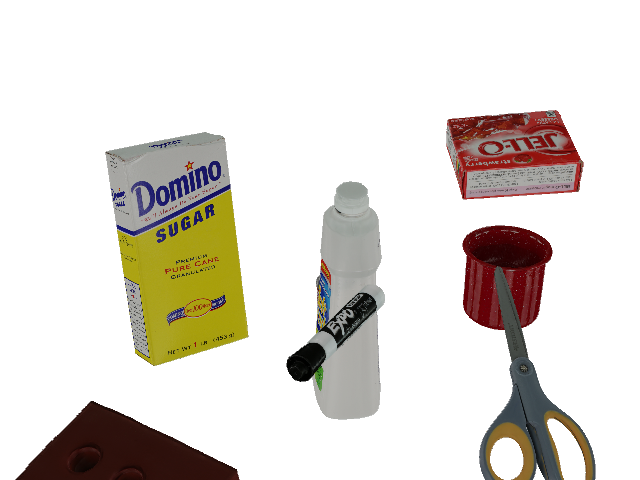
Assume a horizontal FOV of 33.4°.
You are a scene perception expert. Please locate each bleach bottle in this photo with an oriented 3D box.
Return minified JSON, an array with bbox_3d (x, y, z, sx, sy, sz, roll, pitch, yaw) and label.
[{"bbox_3d":[0.027,0.051,1.022,0.068,0.251,0.102,-3,37,-5],"label":"bleach bottle"}]

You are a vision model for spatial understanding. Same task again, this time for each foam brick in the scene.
[{"bbox_3d":[-0.075,0.112,0.433,0.078,0.051,0.052,19,44,24],"label":"foam brick"}]

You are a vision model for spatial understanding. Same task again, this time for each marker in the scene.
[{"bbox_3d":[0.011,0.060,0.703,0.020,0.020,0.120,0,21,28],"label":"marker"}]

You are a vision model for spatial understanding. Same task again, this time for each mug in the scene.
[{"bbox_3d":[0.192,0.035,1.141,0.093,0.081,0.117,-5,30,-9],"label":"mug"}]

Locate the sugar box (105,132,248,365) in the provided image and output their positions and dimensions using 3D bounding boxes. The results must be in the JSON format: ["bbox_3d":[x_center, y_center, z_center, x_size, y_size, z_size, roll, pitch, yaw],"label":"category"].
[{"bbox_3d":[-0.116,0.006,0.882,0.093,0.176,0.048,-16,21,-30],"label":"sugar box"}]

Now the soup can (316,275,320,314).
[{"bbox_3d":[0.028,0.094,1.308,0.068,0.102,0.068,0,30,0],"label":"soup can"}]

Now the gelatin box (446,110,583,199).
[{"bbox_3d":[0.144,-0.065,0.799,0.089,0.030,0.073,-5,38,-1],"label":"gelatin box"}]

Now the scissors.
[{"bbox_3d":[0.147,0.116,0.847,0.096,0.202,0.016,-18,-29,-14],"label":"scissors"}]
